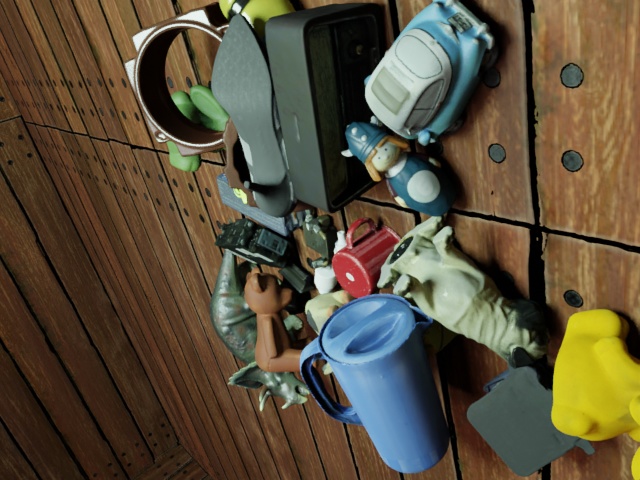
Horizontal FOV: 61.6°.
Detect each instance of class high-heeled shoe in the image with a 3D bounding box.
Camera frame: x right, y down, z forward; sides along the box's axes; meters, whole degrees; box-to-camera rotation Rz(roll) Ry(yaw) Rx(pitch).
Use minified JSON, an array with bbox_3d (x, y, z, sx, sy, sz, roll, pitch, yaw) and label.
[{"bbox_3d":[-0.068,-0.154,0.707,0.086,0.145,0.248,-2,89,21],"label":"high-heeled shoe"}]

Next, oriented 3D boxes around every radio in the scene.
[{"bbox_3d":[0.019,-0.161,0.653,0.073,0.131,0.229,26,136,41],"label":"radio"}]

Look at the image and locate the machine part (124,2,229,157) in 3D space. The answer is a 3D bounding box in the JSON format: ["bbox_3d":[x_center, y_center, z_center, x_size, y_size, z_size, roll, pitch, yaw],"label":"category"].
[{"bbox_3d":[-0.180,-0.239,0.822,0.201,0.087,0.201,-10,111,21],"label":"machine part"}]

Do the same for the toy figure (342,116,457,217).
[{"bbox_3d":[0.095,-0.086,0.633,0.154,0.064,0.058,34,163,-20],"label":"toy figure"}]

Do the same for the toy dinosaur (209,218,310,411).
[{"bbox_3d":[-0.161,0.171,1.146,0.404,0.192,0.131,58,147,-2],"label":"toy dinosaur"}]

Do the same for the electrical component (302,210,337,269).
[{"bbox_3d":[-0.002,-0.002,0.908,0.078,0.045,0.102,31,140,35],"label":"electrical component"}]

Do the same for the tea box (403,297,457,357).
[{"bbox_3d":[0.128,0.137,0.824,0.098,0.068,0.169,51,149,10],"label":"tea box"}]

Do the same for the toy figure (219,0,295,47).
[{"bbox_3d":[-0.060,-0.274,0.708,0.082,0.089,0.180,-31,88,52],"label":"toy figure"}]

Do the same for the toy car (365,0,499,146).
[{"bbox_3d":[0.104,-0.164,0.562,0.109,0.103,0.161,50,150,11],"label":"toy car"}]

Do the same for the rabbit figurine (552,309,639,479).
[{"bbox_3d":[0.318,0.144,0.507,0.173,0.162,0.121,-1,105,36],"label":"rabbit figurine"}]

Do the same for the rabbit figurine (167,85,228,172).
[{"bbox_3d":[-0.179,-0.203,0.950,0.170,0.121,0.158,15,123,26],"label":"rabbit figurine"}]

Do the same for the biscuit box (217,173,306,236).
[{"bbox_3d":[-0.109,-0.077,0.980,0.203,0.059,0.062,27,138,40],"label":"biscuit box"}]

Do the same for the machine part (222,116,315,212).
[{"bbox_3d":[-0.054,-0.124,0.773,0.179,0.056,0.179,2,116,4],"label":"machine part"}]

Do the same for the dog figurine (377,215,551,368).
[{"bbox_3d":[0.182,0.072,0.682,0.190,0.121,0.172,39,-166,-10],"label":"dog figurine"}]

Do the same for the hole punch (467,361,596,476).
[{"bbox_3d":[0.272,0.219,0.694,0.115,0.092,0.142,-47,71,28],"label":"hole punch"}]

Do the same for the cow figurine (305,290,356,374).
[{"bbox_3d":[0.038,0.181,0.969,0.127,0.085,0.194,-6,122,47],"label":"cow figurine"}]

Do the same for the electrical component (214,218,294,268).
[{"bbox_3d":[-0.120,0.007,1.021,0.115,0.058,0.134,27,165,-32],"label":"electrical component"}]

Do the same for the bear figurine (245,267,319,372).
[{"bbox_3d":[-0.076,0.149,1.036,0.120,0.132,0.195,-162,69,-82],"label":"bear figurine"}]

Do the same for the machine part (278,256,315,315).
[{"bbox_3d":[-0.049,0.098,1.072,0.084,0.039,0.138,35,141,24],"label":"machine part"}]
